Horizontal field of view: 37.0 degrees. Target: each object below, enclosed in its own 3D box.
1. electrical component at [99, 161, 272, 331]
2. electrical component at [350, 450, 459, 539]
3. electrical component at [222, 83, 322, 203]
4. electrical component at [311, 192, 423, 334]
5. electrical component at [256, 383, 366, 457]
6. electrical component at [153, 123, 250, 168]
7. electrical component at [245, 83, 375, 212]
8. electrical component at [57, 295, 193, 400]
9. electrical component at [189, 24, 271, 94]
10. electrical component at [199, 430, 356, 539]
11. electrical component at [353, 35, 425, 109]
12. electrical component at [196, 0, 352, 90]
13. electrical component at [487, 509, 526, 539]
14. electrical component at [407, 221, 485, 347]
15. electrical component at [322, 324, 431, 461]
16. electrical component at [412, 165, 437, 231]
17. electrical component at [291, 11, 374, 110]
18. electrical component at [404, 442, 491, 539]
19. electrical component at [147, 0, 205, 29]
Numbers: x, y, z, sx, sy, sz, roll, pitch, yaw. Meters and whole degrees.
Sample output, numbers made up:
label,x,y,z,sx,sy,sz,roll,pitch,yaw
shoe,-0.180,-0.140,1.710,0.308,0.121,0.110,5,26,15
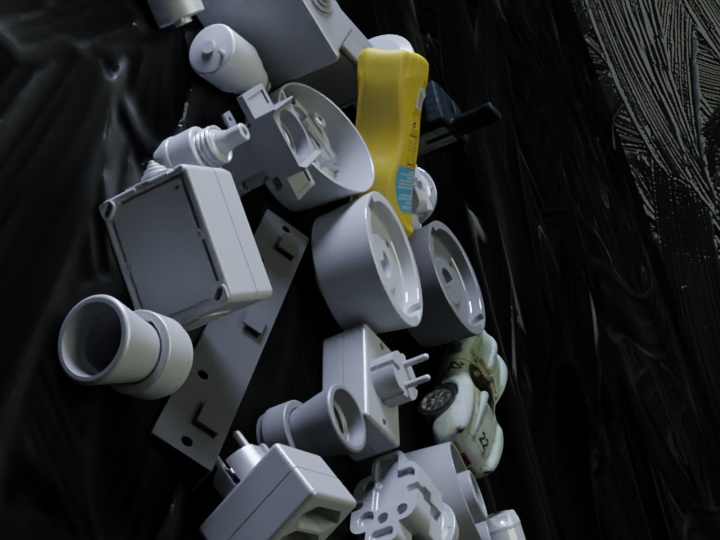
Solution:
label,x,y,z,sx,sy,sz,roll,pitch,yaw
electrical component,-0.099,-0.017,0.615,0.061,0.062,0.096,-4,73,-68
electrical component,0.032,0.173,0.743,0.057,0.058,0.078,51,27,-29
electrical component,-0.068,-0.084,0.750,0.081,0.064,0.042,62,23,-12
electrical component,0.000,0.000,0.828,0.108,0.060,0.108,-18,90,-72
electrical component,-0.031,0.100,0.669,0.045,0.055,0.045,50,27,-38
electrical component,-0.097,-0.074,0.675,0.035,0.061,0.035,50,27,-38
electrical component,-0.041,-0.094,0.824,0.099,0.064,0.099,50,27,-37
electrical component,-0.117,0.040,0.540,0.055,0.045,0.045,29,43,-58
electrical component,-0.092,-0.149,0.792,0.078,0.040,0.040,28,44,-58
electrical component,-0.055,0.121,0.589,0.076,0.065,0.047,46,8,34
electrical component,0.022,-0.184,1.043,0.051,0.080,0.080,51,26,-47
electrical component,-0.065,-0.193,0.820,0.099,0.100,0.048,56,37,-26
electrical component,0.121,0.237,0.907,0.043,0.043,0.062,5,66,-66
electrical component,0.061,0.017,0.959,0.108,0.060,0.108,49,28,-38
electrical component,0.016,0.081,0.770,0.047,0.076,0.083,49,28,-39
electrical component,0.037,-0.068,0.994,0.057,0.058,0.078,-3,71,-64
electrical component,-0.025,-0.186,0.956,0.096,0.062,0.061,38,36,-51
electrical component,0.061,0.183,0.826,0.099,0.064,0.099,-22,90,-82
electrical component,-0.135,-0.201,0.742,0.065,0.044,0.044,67,21,-13
